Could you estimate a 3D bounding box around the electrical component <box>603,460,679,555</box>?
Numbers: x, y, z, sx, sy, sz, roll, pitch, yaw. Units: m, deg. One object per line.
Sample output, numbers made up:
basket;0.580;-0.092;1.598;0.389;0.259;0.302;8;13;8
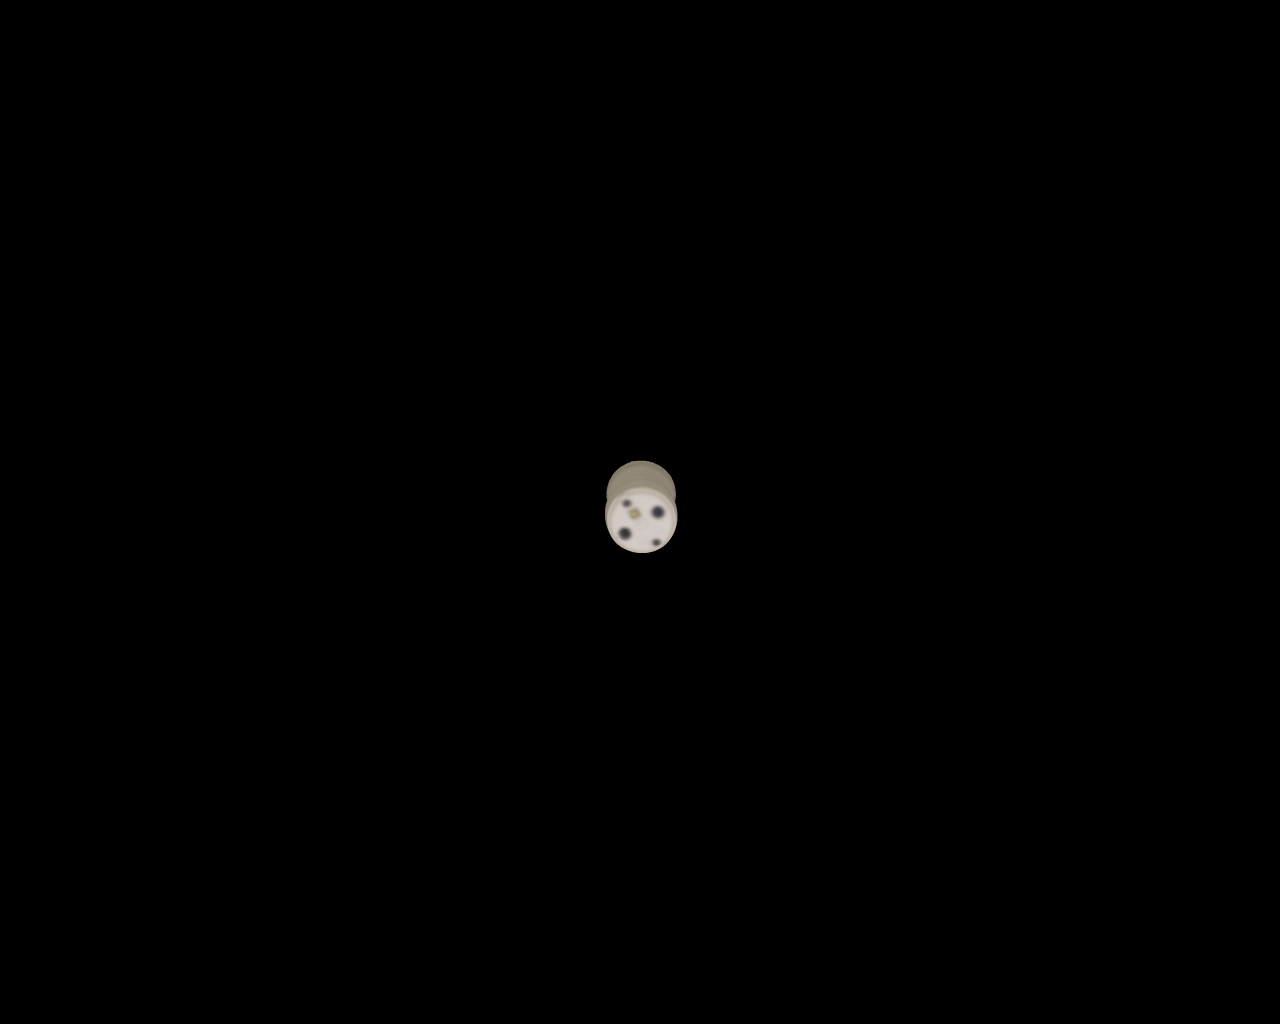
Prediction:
electrical component;0.001;-0.003;0.650;0.045;0.044;0.055;0;20;0
